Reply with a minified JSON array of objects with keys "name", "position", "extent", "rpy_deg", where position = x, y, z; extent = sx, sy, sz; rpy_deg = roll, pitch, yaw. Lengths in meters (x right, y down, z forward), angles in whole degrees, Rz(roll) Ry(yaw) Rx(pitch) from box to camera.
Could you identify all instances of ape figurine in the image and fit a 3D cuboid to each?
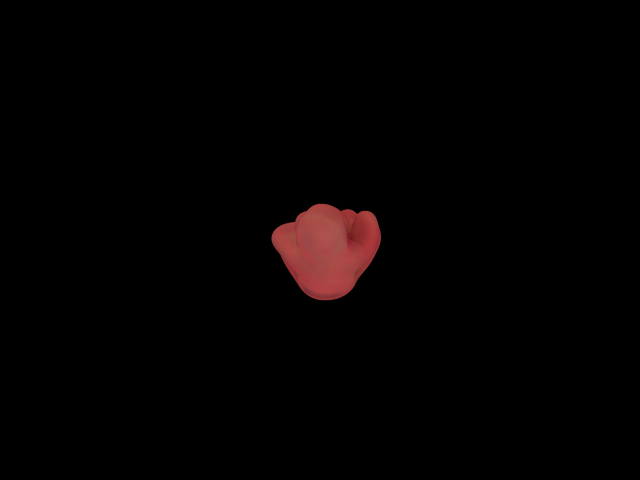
[{"name":"ape figurine","position":[0.004,0.001,0.400],"extent":[0.077,0.092,0.076],"rpy_deg":[11,79,3]}]
